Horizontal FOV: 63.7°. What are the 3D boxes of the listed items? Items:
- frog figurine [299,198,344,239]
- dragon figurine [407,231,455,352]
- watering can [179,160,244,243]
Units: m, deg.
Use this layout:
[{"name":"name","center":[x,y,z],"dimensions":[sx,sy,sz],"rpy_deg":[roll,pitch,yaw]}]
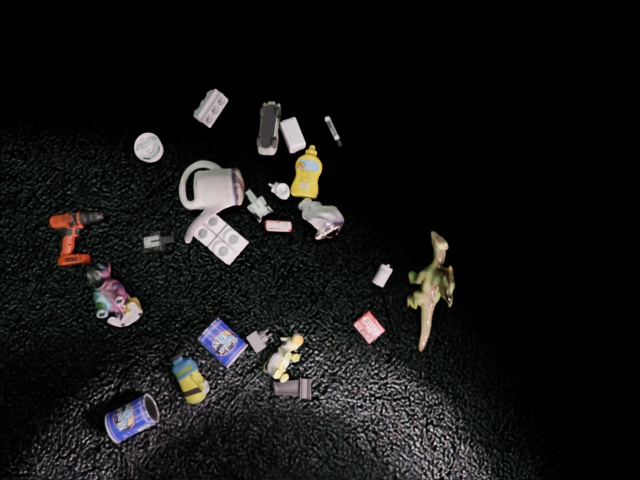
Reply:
[{"name":"frog figurine","center":[0.006,-0.092,1.823],"dimensions":[0.138,0.120,0.161],"rpy_deg":[-18,73,-36]},{"name":"dragon figurine","center":[0.385,0.178,1.737],"dimensions":[0.122,0.241,0.413],"rpy_deg":[3,81,-6]},{"name":"watering can","center":[-0.373,-0.144,1.787],"dimensions":[0.224,0.101,0.355],"rpy_deg":[-7,56,-6]}]
